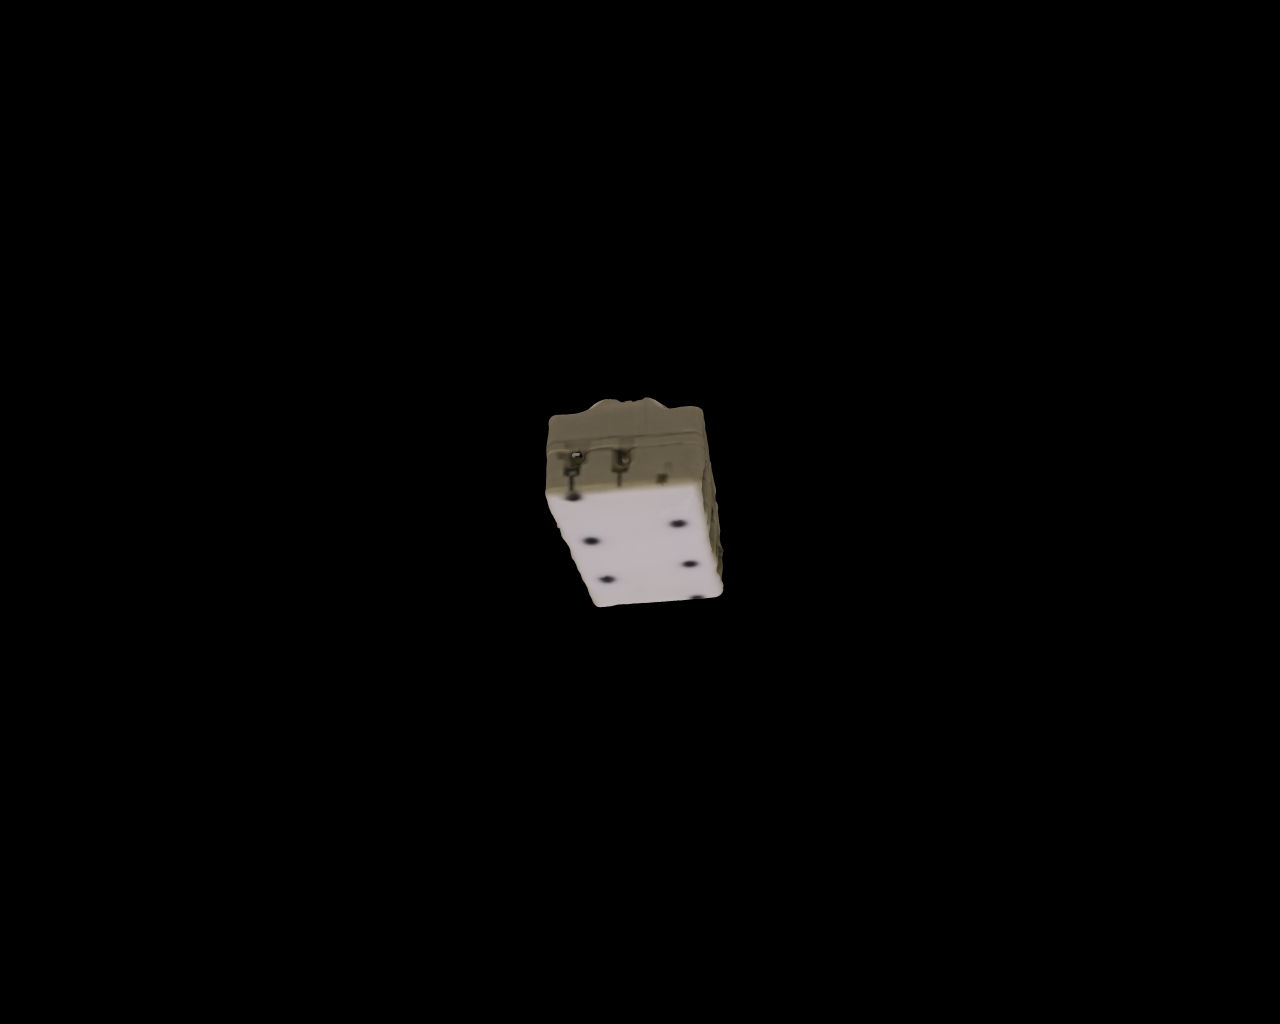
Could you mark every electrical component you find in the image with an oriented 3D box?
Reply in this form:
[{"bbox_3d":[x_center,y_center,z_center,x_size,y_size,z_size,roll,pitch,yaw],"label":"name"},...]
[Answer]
[{"bbox_3d":[0.001,-0.003,0.650,0.089,0.062,0.150,-4,-29,7],"label":"electrical component"}]
